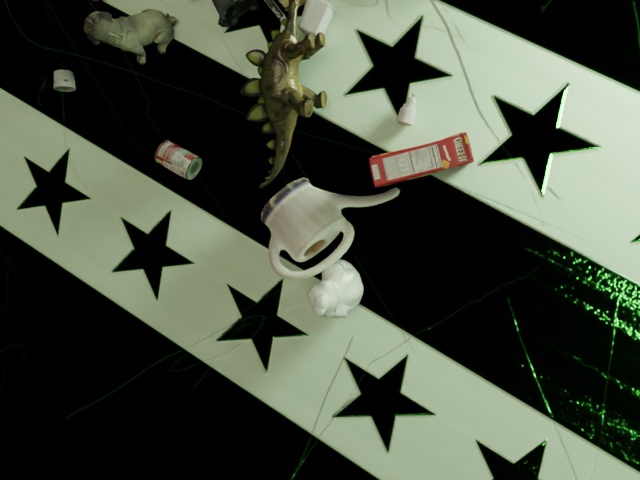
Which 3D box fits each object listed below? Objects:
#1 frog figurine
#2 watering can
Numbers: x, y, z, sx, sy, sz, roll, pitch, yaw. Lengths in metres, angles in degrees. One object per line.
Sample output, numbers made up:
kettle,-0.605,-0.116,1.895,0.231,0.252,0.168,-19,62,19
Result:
frog figurine,0.036,0.118,1.215,0.122,0.160,0.137,1,94,13
watering can,0.004,-0.062,1.239,0.348,0.102,0.227,-41,70,-4
